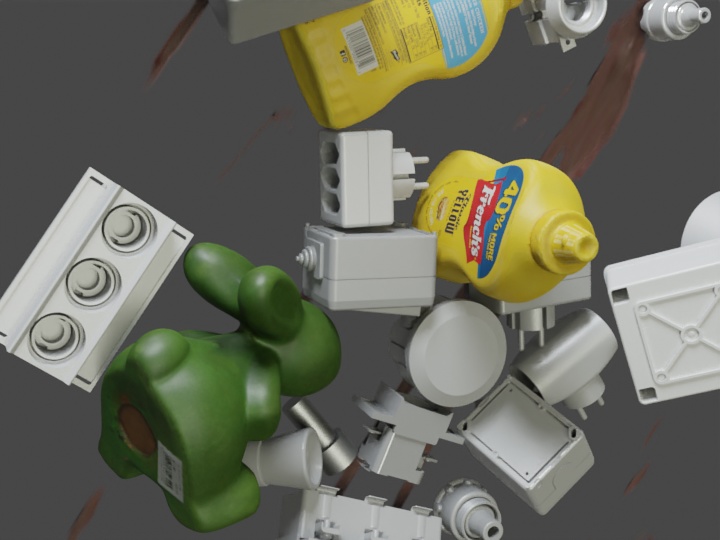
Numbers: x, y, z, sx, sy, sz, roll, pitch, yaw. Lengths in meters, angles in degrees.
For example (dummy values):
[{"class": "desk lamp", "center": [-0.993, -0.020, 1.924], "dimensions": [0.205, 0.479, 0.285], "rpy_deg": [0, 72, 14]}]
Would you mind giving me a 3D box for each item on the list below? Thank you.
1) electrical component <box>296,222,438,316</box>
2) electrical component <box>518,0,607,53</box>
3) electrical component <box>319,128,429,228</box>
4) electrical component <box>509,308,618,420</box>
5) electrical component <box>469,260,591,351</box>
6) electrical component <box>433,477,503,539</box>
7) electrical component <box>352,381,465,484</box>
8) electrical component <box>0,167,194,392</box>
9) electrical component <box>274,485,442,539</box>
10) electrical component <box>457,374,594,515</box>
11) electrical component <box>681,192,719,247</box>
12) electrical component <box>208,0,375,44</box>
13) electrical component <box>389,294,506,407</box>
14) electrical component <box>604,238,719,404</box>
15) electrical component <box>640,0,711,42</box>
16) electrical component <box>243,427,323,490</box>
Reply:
[{"class": "electrical component", "center": [0.000, 0.000, 0.766], "dimensions": [0.096, 0.062, 0.061], "rpy_deg": [-2, 100, -22]}, {"class": "electrical component", "center": [0.150, -0.195, 0.797], "dimensions": [0.048, 0.055, 0.066], "rpy_deg": [-29, 109, -16]}, {"class": "electrical component", "center": [0.015, -0.068, 0.768], "dimensions": [0.077, 0.047, 0.065], "rpy_deg": [-5, 101, -21]}, {"class": "electrical component", "center": [0.171, 0.084, 0.861], "dimensions": [0.077, 0.043, 0.079], "rpy_deg": [-37, 111, -12]}, {"class": "electrical component", "center": [0.131, 0.024, 0.829], "dimensions": [0.083, 0.047, 0.075], "rpy_deg": [-9, 103, -25]}, {"class": "electrical component", "center": [0.089, 0.192, 0.836], "dimensions": [0.048, 0.062, 0.048], "rpy_deg": [-4, 100, -21]}, {"class": "electrical component", "center": [0.032, 0.124, 0.812], "dimensions": [0.081, 0.042, 0.063], "rpy_deg": [20, 93, -23]}, {"class": "electrical component", "center": [-0.177, 0.005, 0.695], "dimensions": [0.079, 0.063, 0.121], "rpy_deg": [35, 85, -24]}, {"class": "electrical component", "center": [0.000, 0.203, 0.798], "dimensions": [0.121, 0.079, 0.063], "rpy_deg": [18, 63, -24]}, {"class": "electrical component", "center": [0.124, 0.133, 0.831], "dimensions": [0.062, 0.096, 0.061], "rpy_deg": [-43, 140, -10]}, {"class": "electrical component", "center": [0.327, -0.014, 0.910], "dimensions": [0.099, 0.064, 0.099], "rpy_deg": [-12, 114, -30]}, {"class": "electrical component", "center": [-0.054, -0.213, 0.683], "dimensions": [0.109, 0.056, 0.108], "rpy_deg": [-21, 71, -15]}, {"class": "electrical component", "center": [0.065, 0.059, 0.809], "dimensions": [0.080, 0.051, 0.080], "rpy_deg": [-4, 101, -22]}, {"class": "electrical component", "center": [0.261, 0.040, 0.858], "dimensions": [0.109, 0.056, 0.108], "rpy_deg": [-15, 108, 16]}, {"class": "electrical component", "center": [0.247, -0.195, 0.833], "dimensions": [0.035, 0.061, 0.035], "rpy_deg": [-4, 101, -21]}, {"class": "electrical component", "center": [-0.064, 0.136, 0.765], "dimensions": [0.065, 0.044, 0.044], "rpy_deg": [-6, 104, 13]}]
